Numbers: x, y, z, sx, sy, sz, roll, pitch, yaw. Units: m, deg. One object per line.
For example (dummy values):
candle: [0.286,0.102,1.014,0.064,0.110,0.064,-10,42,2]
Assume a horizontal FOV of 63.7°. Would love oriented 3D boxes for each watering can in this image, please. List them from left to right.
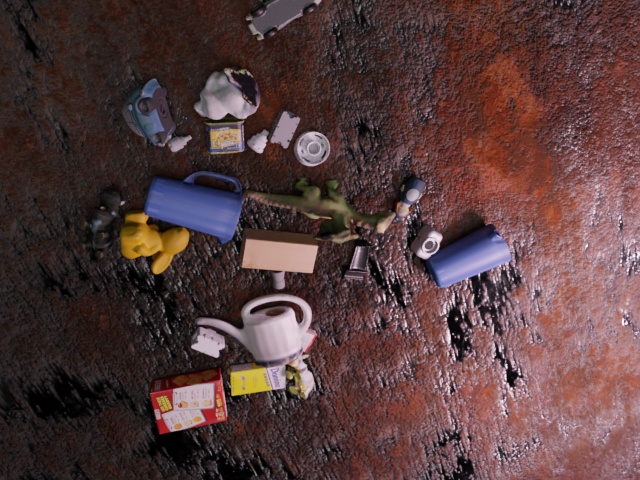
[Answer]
watering can: [-0.188,0.284,1.569,0.347,0.105,0.222,-13,102,1]

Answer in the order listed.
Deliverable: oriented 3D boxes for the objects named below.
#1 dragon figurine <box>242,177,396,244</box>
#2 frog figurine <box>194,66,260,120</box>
dragon figurine: [0.004,-0.071,1.403,0.411,0.247,0.120,-1,118,-16]
frog figurine: [-0.236,-0.361,1.313,0.157,0.126,0.136,-25,128,38]
